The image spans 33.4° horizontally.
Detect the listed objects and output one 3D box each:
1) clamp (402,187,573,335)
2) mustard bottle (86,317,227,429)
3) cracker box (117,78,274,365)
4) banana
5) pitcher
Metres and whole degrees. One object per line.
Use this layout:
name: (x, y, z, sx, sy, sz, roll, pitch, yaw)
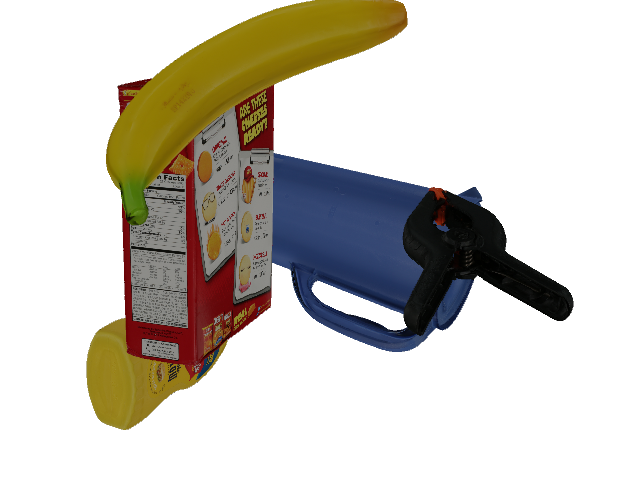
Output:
clamp: (0.117, 0.013, 0.801, 0.120, 0.039, 0.171, 4, 35, -3)
mustard bottle: (-0.141, 0.100, 1.023, 0.058, 0.096, 0.191, 11, 21, 28)
cracker box: (-0.097, -0.027, 0.864, 0.072, 0.214, 0.164, 5, 15, 18)
banana: (-0.042, -0.079, 0.554, 0.070, 0.197, 0.037, 40, -25, 21)
pitcher: (0.032, 0.001, 1.063, 0.243, 0.145, 0.149, 17, 23, 21)
